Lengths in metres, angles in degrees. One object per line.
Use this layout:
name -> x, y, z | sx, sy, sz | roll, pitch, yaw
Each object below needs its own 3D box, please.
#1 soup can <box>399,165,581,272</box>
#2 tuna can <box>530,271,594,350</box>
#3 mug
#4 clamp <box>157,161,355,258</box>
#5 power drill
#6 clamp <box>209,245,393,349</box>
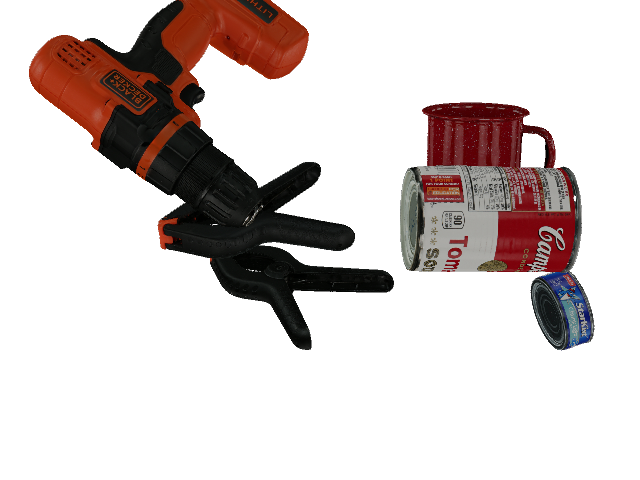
soup can -> 0.106, -0.014, 0.677 | 0.102, 0.068, 0.068 | 0, 0, -5
tuna can -> 0.263, 0.076, 1.168 | 0.033, 0.086, 0.086 | -17, 3, -9
mug -> 0.147, -0.074, 0.939 | 0.117, 0.081, 0.093 | 3, 16, 13
clamp -> -0.061, -0.027, 0.967 | 0.171, 0.039, 0.120 | -3, 33, -7
power drill -> -0.084, -0.111, 0.764 | 0.187, 0.184, 0.057 | -51, -1, -43
clamp -> -0.046, 0.050, 1.173 | 0.210, 0.036, 0.164 | 17, 31, 25
